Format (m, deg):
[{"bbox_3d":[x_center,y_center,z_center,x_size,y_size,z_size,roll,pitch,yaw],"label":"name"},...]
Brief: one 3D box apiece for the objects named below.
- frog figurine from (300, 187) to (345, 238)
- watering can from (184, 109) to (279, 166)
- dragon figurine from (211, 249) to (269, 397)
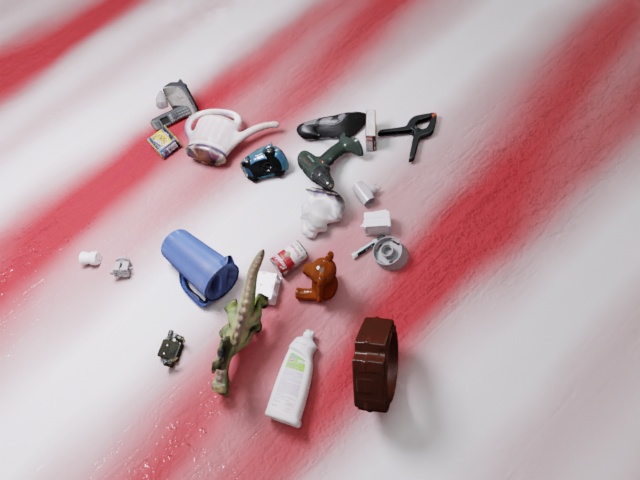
[{"bbox_3d":[0.005,-0.082,1.635,0.137,0.124,0.158,12,101,5],"label":"frog figurine"},{"bbox_3d":[-0.332,-0.365,1.818,0.348,0.102,0.228,11,66,15],"label":"watering can"},{"bbox_3d":[-0.224,0.244,1.374,0.122,0.403,0.247,14,25,-1],"label":"dragon figurine"}]
